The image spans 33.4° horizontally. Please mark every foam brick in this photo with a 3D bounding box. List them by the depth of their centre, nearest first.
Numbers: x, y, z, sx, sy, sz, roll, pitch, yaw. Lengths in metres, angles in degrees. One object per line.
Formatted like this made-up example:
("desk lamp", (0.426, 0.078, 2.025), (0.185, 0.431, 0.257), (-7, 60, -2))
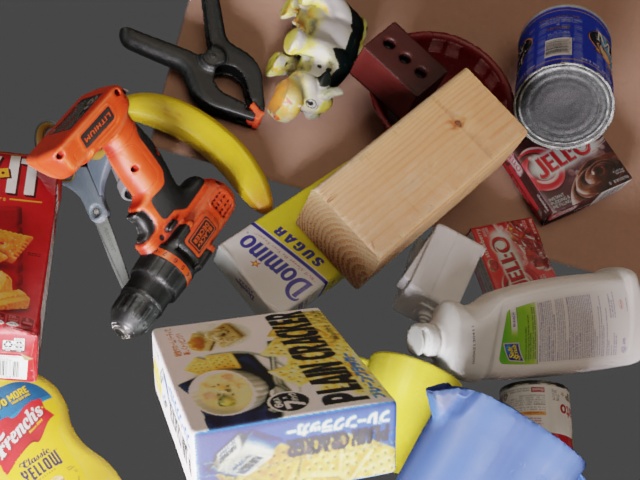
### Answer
("foam brick", (0.080, -0.171, 1.083), (0.078, 0.051, 0.053), (44, 63, 9))

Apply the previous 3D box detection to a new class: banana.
("banana", (-0.124, -0.097, 1.068), (0.198, 0.037, 0.069), (29, 64, -1))

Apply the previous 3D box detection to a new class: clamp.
("clamp", (-0.110, -0.193, 1.114), (0.171, 0.039, 0.120), (43, 75, 1))

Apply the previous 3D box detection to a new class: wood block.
("wood block", (0.087, -0.059, 1.015), (0.205, 0.090, 0.091), (-39, 82, -22))

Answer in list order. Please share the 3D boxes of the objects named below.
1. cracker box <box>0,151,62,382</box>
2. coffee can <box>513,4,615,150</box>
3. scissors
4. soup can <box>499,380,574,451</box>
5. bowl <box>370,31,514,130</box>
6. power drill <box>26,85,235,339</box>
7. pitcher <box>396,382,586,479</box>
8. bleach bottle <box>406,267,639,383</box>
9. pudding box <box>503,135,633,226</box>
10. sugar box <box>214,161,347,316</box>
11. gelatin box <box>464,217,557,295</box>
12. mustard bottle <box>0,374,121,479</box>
("cracker box", (-0.314, 0.012, 0.915), (0.164, 0.072, 0.213), (6, 47, -12))
("coffee can", (0.261, -0.176, 1.142), (0.103, 0.103, 0.140), (22, 39, -4))
("scissors", (-0.199, -0.044, 1.010), (0.096, 0.016, 0.202), (-41, 76, 12))
("soup can", (0.202, 0.190, 0.996), (0.068, 0.069, 0.102), (8, 63, -11))
("bowl", (0.123, -0.143, 1.142), (0.162, 0.055, 0.162), (6, 64, -12))
("power drill", (-0.174, -0.030, 0.963), (0.187, 0.057, 0.184), (53, 50, -29))
("pitcher", (0.113, 0.254, 0.884), (0.149, 0.145, 0.243), (28, 80, 29))
("bleach bottle", (0.193, 0.080, 1.013), (0.250, 0.068, 0.102), (-1, 84, -29))
("pudding box", (0.266, -0.076, 1.157), (0.113, 0.039, 0.090), (-22, 71, -23))
("sugar box", (-0.007, 0.001, 1.046), (0.176, 0.048, 0.093), (-35, 78, -27))
("gelatin box", (0.197, 0.025, 1.095), (0.073, 0.030, 0.089), (-10, 68, -19))
("mustard bottle", (-0.251, 0.168, 0.895), (0.096, 0.058, 0.192), (-33, 77, -21))
